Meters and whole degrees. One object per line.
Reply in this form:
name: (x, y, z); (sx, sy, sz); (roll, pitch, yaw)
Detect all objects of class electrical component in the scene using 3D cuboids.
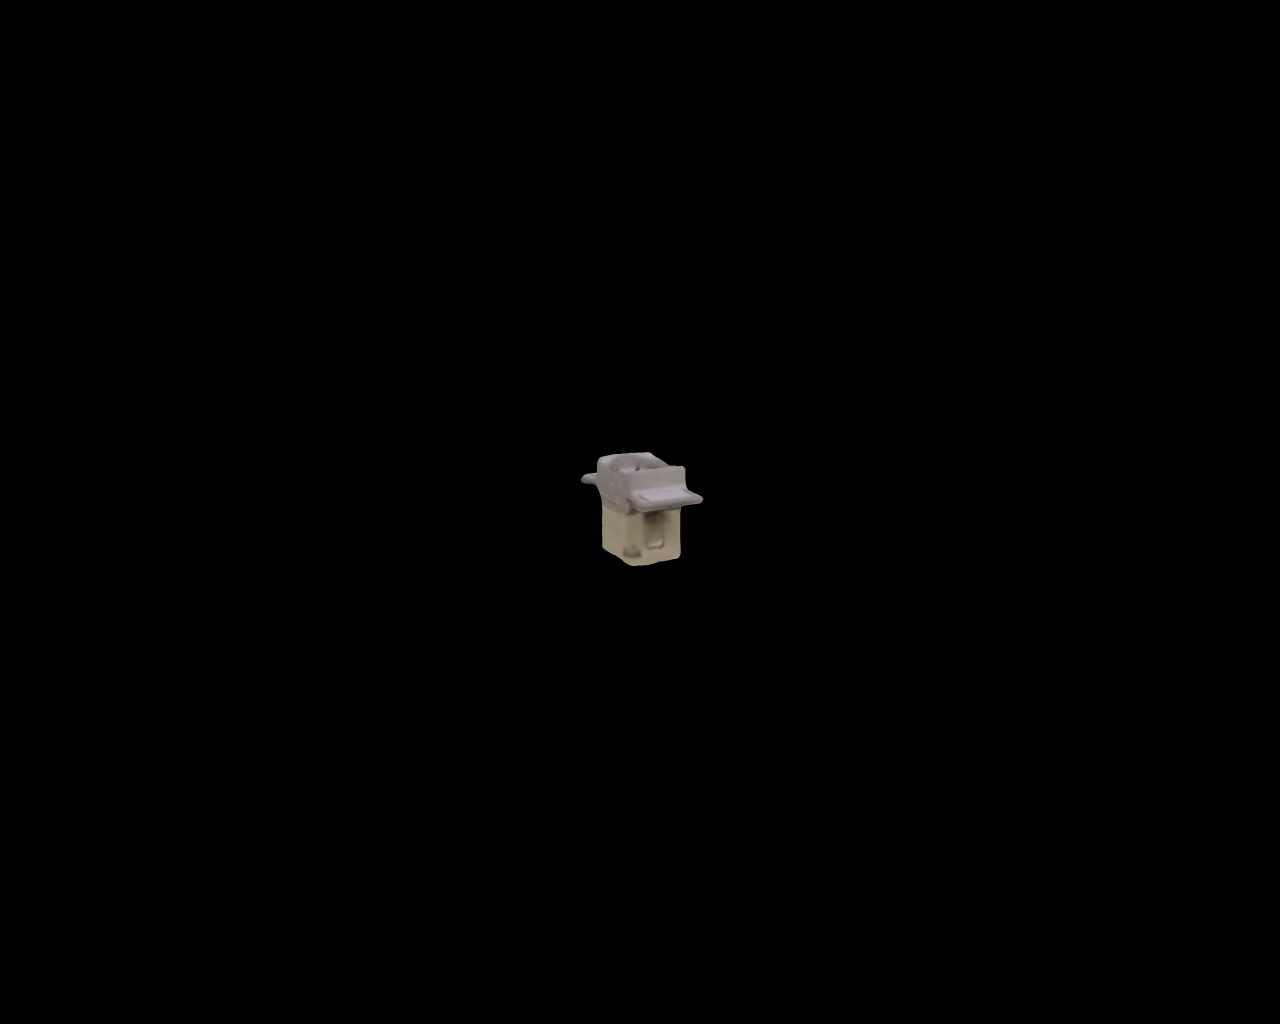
electrical component: (0.001, -0.003, 0.650); (0.042, 0.063, 0.081); (-8, 18, -26)
